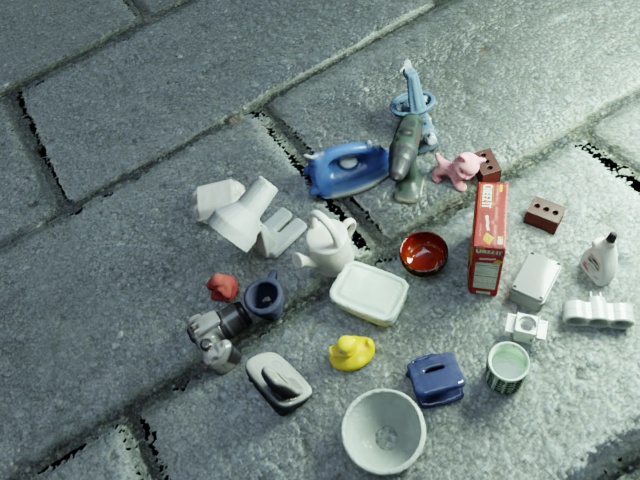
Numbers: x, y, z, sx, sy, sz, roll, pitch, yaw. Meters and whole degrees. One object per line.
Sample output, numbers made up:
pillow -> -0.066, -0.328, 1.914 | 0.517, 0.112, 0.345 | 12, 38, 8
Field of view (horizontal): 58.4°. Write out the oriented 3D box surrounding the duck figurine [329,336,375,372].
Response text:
duck figurine -> 0.066, 0.236, 1.244 | 0.104, 0.086, 0.077 | -18, 57, 0

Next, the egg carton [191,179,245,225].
egg carton -> -0.271, -0.102, 1.532 | 0.150, 0.069, 0.107 | -14, 57, 3

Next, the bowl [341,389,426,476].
bowl -> 0.128, 0.388, 1.143 | 0.167, 0.075, 0.167 | -5, 58, 8

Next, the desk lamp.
desk lamp -> -0.154, -0.045, 1.387 | 0.117, 0.214, 0.203 | 36, 71, 28

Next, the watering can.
watering can -> 0.014, 0.006, 1.333 | 0.100, 0.194, 0.173 | 20, 64, 22

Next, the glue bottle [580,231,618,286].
glue bottle -> 0.599, 0.029, 1.212 | 0.037, 0.173, 0.078 | -28, 57, -6

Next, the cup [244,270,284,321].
cup -> -0.118, 0.137, 1.338 | 0.091, 0.095, 0.118 | 10, 61, 17

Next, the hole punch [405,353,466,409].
hole punch -> 0.235, 0.282, 1.178 | 0.108, 0.091, 0.101 | -16, 57, 1

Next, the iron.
iron -> 0.081, -0.205, 1.482 | 0.258, 0.142, 0.118 | -16, 57, 1

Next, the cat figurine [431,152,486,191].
cat figurine -> 0.344, -0.186, 1.431 | 0.127, 0.118, 0.067 | 22, 65, 23

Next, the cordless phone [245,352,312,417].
cordless phone -> -0.100, 0.279, 1.191 | 0.147, 0.185, 0.094 | 37, 72, 28

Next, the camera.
camera -> -0.222, 0.209, 1.311 | 0.137, 0.101, 0.143 | -32, 58, -9

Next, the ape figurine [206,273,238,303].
ape figurine -> -0.239, 0.110, 1.381 | 0.076, 0.092, 0.077 | -34, 58, -10

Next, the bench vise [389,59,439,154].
bench vise -> 0.262, -0.349, 1.487 | 0.121, 0.220, 0.207 | -34, 58, -10

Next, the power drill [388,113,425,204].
power drill -> 0.211, -0.185, 1.403 | 0.075, 0.209, 0.230 | 6, 60, 15
